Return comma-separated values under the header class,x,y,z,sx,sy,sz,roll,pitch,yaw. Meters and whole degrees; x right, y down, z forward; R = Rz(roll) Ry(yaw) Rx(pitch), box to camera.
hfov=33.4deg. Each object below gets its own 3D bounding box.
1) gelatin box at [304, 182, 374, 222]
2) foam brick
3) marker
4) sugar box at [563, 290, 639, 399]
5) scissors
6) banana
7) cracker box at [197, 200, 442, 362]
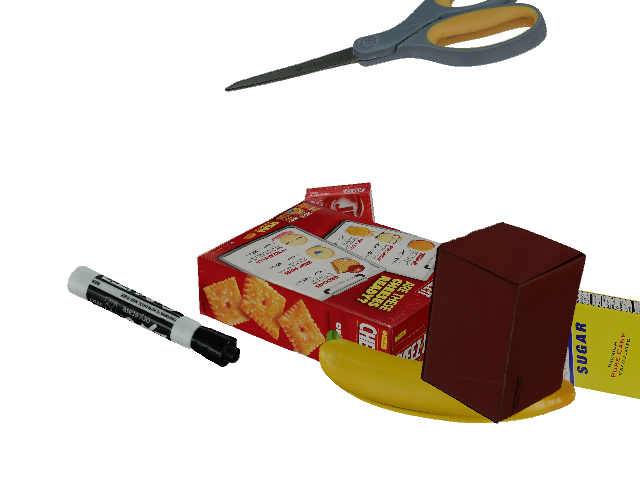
class,x,y,z,sx,sy,sz,roll,pitch,yaw
gelatin box,0.024,-0.018,1.197,0.073,0.089,0.030,-4,29,7
foam brick,0.087,0.038,0.519,0.052,0.078,0.051,-18,34,-39
marker,-0.101,0.046,0.648,0.121,0.020,0.020,23,8,21
sugar box,0.285,0.103,1.062,0.176,0.093,0.048,9,22,8
scissors,0.043,-0.133,0.675,0.202,0.096,0.016,-2,-43,22
banana,0.072,0.095,0.742,0.198,0.037,0.069,12,35,30
cracker box,0.019,0.044,0.987,0.214,0.072,0.163,19,31,32
